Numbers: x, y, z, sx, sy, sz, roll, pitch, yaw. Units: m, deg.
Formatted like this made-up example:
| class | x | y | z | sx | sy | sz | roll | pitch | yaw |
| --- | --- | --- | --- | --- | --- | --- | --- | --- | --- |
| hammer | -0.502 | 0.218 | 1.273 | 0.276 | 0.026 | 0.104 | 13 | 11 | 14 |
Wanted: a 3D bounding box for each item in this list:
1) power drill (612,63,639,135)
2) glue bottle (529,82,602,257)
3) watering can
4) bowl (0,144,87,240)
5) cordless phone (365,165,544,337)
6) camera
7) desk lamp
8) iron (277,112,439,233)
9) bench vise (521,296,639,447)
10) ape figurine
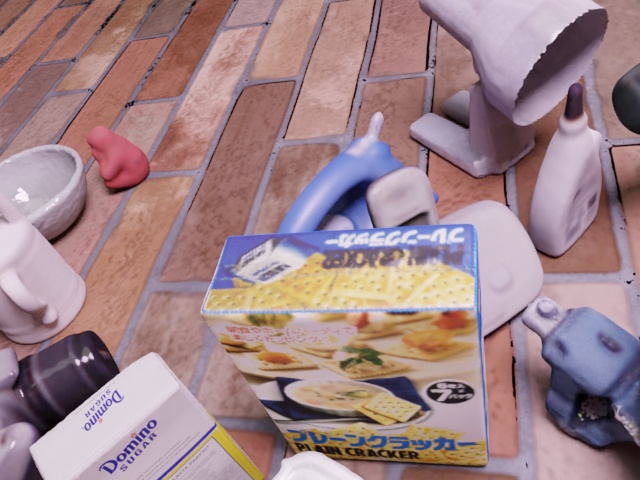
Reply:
| class | x | y | z | sx | sy | sz | roll | pitch | yaw |
| --- | --- | --- | --- | --- | --- | --- | --- | --- | --- |
| power drill | 0.360 | -0.121 | 0.493 | 0.229 | 0.209 | 0.075 | -23 | 46 | -3 |
| glue bottle | 0.222 | -0.065 | 0.511 | 0.078 | 0.173 | 0.037 | -40 | 49 | -19 |
| watering can | -0.349 | 0.016 | 0.607 | 0.172 | 0.194 | 0.101 | 11 | 53 | 27 |
| bowl | -0.376 | -0.046 | 0.756 | 0.167 | 0.075 | 0.167 | -9 | 47 | 10 |
| cordless phone | 0.110 | 0.002 | 0.477 | 0.148 | 0.185 | 0.094 | -32 | 47 | -11 |
| camera | -0.258 | 0.148 | 0.521 | 0.137 | 0.101 | 0.142 | -31 | 47 | -11 |
| desk lamp | 0.177 | -0.171 | 0.595 | 0.118 | 0.214 | 0.202 | -35 | 48 | -15 |
| iron | 0.005 | 0.002 | 0.542 | 0.118 | 0.142 | 0.259 | 22 | 58 | 33 |
| bench vise | 0.216 | 0.087 | 0.340 | 0.206 | 0.220 | 0.122 | 13 | 54 | 28 |
| ape figurine | -0.281 | -0.116 | 0.778 | 0.076 | 0.092 | 0.078 | -2 | 48 | 16 |
